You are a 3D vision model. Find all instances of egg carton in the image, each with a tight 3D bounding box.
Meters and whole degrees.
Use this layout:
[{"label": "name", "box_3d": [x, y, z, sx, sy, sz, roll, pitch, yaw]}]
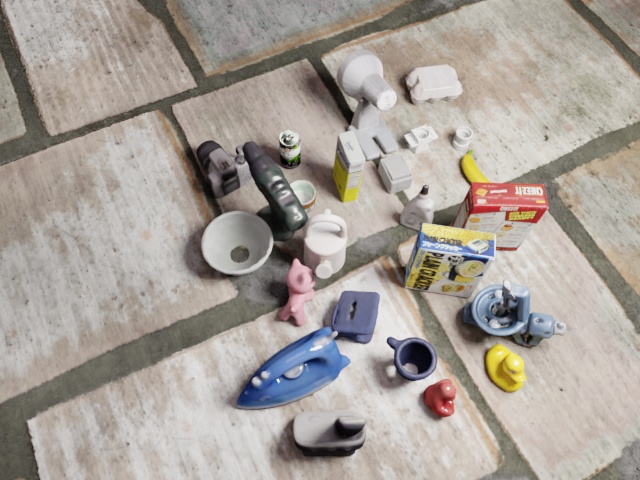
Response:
[{"label": "egg carton", "box_3d": [0.319, -0.437, 1.612, 0.150, 0.069, 0.107, -10, 63, -6]}]

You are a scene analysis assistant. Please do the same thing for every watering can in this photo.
[{"label": "watering can", "box_3d": [0.014, 0.005, 1.303, 0.101, 0.194, 0.172, -17, 64, -10]}]

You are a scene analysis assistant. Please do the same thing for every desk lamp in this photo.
[{"label": "desk lamp", "box_3d": [0.132, -0.354, 1.483, 0.118, 0.213, 0.203, -23, 65, -13]}]

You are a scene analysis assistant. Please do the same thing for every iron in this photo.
[{"label": "iron", "box_3d": [-0.065, 0.269, 1.193, 0.259, 0.141, 0.118, -28, 66, -15]}]

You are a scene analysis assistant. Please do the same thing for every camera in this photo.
[{"label": "camera", "box_3d": [-0.243, -0.203, 1.458, 0.143, 0.101, 0.136, -33, 68, -17]}]

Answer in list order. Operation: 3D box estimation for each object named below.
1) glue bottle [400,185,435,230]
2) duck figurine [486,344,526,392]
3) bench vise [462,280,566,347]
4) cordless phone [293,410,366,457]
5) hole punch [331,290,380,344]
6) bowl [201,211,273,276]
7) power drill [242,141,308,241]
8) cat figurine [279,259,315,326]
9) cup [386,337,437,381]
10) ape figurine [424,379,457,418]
[{"label": "glue bottle", "box_3d": [0.239, -0.081, 1.365, 0.078, 0.173, 0.037, 21, 64, 10]}, {"label": "duck figurine", "box_3d": [0.407, 0.269, 1.236, 0.077, 0.086, 0.104, -20, 64, -11]}, {"label": "bench vise", "box_3d": [0.427, 0.143, 1.227, 0.207, 0.220, 0.121, 0, 62, -1]}, {"label": "cordless phone", "box_3d": [0.020, 0.365, 1.120, 0.147, 0.185, 0.094, -4, 62, -3]}, {"label": "hole punch", "box_3d": [0.079, 0.168, 1.277, 0.101, 0.091, 0.109, 12, 63, 5]}, {"label": "bowl", "box_3d": [-0.192, 0.019, 1.358, 0.167, 0.075, 0.167, 1, 62, -1]}, {"label": "power drill", "box_3d": [-0.108, -0.096, 1.345, 0.076, 0.208, 0.229, -31, 67, -16]}, {"label": "cat figurine", "box_3d": [-0.049, 0.114, 1.288, 0.067, 0.118, 0.128, 12, 63, 5]}, {"label": "cup", "box_3d": [0.187, 0.258, 1.231, 0.117, 0.095, 0.092, 35, 67, 16]}, {"label": "ape figurine", "box_3d": [0.259, 0.325, 1.199, 0.076, 0.092, 0.078, 24, 65, 11]}]
